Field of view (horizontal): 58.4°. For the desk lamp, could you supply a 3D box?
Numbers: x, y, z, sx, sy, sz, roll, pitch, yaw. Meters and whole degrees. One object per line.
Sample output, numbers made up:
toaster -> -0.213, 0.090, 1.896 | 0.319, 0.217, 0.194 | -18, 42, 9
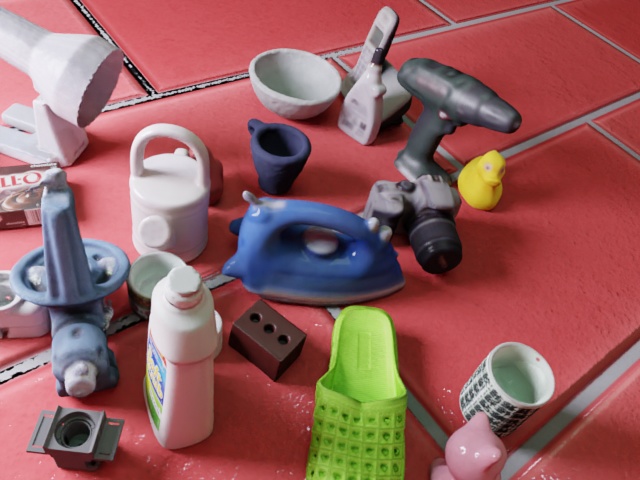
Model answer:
desk lamp -> -0.377, -0.203, 0.789 | 0.203, 0.213, 0.118 | 18, 47, 2

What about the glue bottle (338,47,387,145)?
glue bottle -> 0.081, -0.250, 0.981 | 0.078, 0.173, 0.037 | 40, 51, 21

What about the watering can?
watering can -> -0.187, -0.059, 0.724 | 0.101, 0.194, 0.172 | -8, 52, -21

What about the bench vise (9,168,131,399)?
bench vise -> -0.246, 0.047, 0.597 | 0.122, 0.220, 0.207 | -24, 58, -31

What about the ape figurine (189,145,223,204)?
ape figurine -> -0.173, -0.102, 0.836 | 0.078, 0.092, 0.076 | -16, 55, -26

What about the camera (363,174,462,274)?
camera -> 0.151, -0.025, 0.849 | 0.143, 0.101, 0.136 | 1, 49, -14

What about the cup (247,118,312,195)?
cup -> -0.074, -0.124, 0.881 | 0.117, 0.095, 0.092 | 41, 52, 21

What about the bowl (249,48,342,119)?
bowl -> -0.048, -0.269, 1.031 | 0.167, 0.075, 0.167 | 8, 48, -8

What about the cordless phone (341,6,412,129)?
cordless phone -> 0.115, -0.308, 1.034 | 0.094, 0.185, 0.147 | -17, 55, -27

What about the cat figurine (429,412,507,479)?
cat figurine -> 0.146, 0.246, 0.594 | 0.067, 0.118, 0.128 | 38, 51, 19

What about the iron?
iron -> 0.007, 0.003, 0.757 | 0.258, 0.141, 0.118 | 7, 48, -9

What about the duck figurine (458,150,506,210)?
duck figurine -> 0.283, -0.114, 0.973 | 0.077, 0.086, 0.104 | 11, 47, -5

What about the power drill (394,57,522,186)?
power drill -> 0.201, -0.180, 0.927 | 0.076, 0.208, 0.229 | -23, 58, -31
